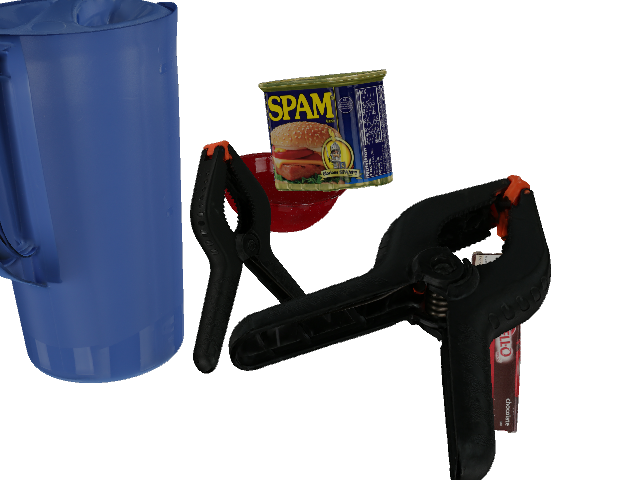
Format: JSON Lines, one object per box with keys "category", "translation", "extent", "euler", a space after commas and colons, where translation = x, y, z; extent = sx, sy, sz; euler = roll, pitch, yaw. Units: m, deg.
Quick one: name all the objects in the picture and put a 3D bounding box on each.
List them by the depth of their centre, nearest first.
{"category": "clamp", "translation": [0.058, 0.032, 0.469], "extent": [0.120, 0.039, 0.171], "euler": [37, 55, 24]}
{"category": "pitcher", "translation": [-0.157, -0.031, 0.688], "extent": [0.149, 0.243, 0.145], "euler": [-8, 23, -16]}
{"category": "pudding box", "translation": [0.124, 0.069, 0.764], "extent": [0.039, 0.090, 0.113], "euler": [1, 24, 7]}
{"category": "can of meat", "translation": [0.005, -0.083, 0.809], "extent": [0.102, 0.084, 0.057], "euler": [3, 15, 44]}
{"category": "clamp", "translation": [-0.070, 0.010, 1.021], "extent": [0.036, 0.210, 0.164], "euler": [-8, 0, 40]}
{"category": "bowl", "translation": [-0.049, -0.053, 1.299], "extent": [0.162, 0.055, 0.162], "euler": [4, 26, -2]}
